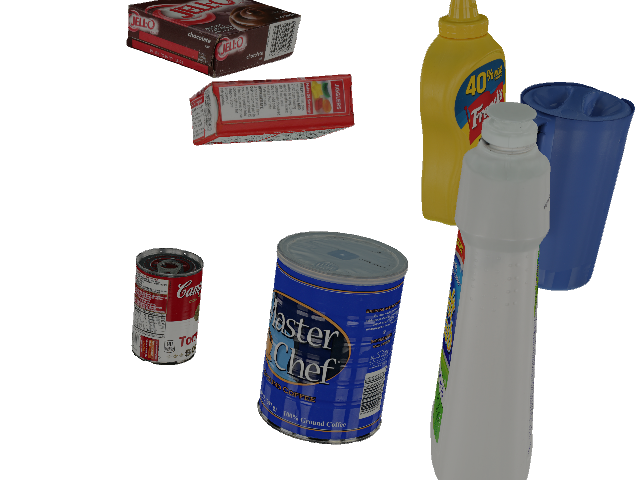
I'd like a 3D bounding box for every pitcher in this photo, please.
[{"bbox_3d":[0.290,-0.062,1.309,0.149,0.243,0.145,4,27,2],"label":"pitcher"}]

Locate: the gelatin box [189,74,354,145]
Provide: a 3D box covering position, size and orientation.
[{"bbox_3d":[-0.029,-0.070,0.576,0.073,0.030,0.089,-5,3,-14],"label":"gelatin box"}]

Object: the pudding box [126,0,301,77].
[{"bbox_3d":[-0.084,-0.167,0.847,0.090,0.039,0.113,24,28,26],"label":"pudding box"}]

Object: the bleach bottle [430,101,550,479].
[{"bbox_3d":[0.107,0.033,0.661,0.068,0.251,0.102,3,30,6],"label":"bleach bottle"}]

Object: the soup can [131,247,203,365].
[{"bbox_3d":[-0.157,0.067,1.085,0.068,0.102,0.068,6,21,-2],"label":"soup can"}]

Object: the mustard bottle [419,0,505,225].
[{"bbox_3d":[0.123,-0.116,0.914,0.058,0.192,0.096,17,32,39],"label":"mustard bottle"}]

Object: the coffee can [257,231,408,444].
[{"bbox_3d":[0.008,0.075,0.848,0.103,0.140,0.103,7,18,-3],"label":"coffee can"}]
